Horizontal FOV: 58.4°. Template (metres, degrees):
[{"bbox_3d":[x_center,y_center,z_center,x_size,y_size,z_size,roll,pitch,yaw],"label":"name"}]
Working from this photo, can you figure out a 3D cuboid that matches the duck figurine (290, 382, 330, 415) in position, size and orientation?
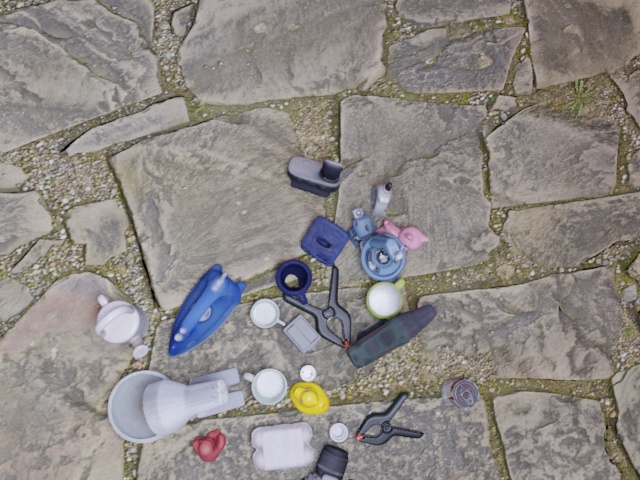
[{"bbox_3d":[-0.023,0.392,1.409,0.104,0.086,0.077,29,77,0],"label":"duck figurine"}]

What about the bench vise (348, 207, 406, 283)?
[{"bbox_3d":[0.136,0.014,1.435,0.207,0.219,0.121,43,78,4],"label":"bench vise"}]

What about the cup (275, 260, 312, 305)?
[{"bbox_3d":[-0.063,0.113,1.457,0.092,0.095,0.118,-24,82,-10],"label":"cup"}]

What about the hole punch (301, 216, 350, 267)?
[{"bbox_3d":[0.014,0.005,1.489,0.108,0.091,0.101,32,77,1],"label":"hole punch"}]

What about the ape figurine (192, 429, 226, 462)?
[{"bbox_3d":[-0.265,0.491,1.359,0.078,0.092,0.076,12,77,-3],"label":"ape figurine"}]

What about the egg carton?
[{"bbox_3d":[-0.090,0.502,1.388,0.150,0.069,0.107,-5,79,-7],"label":"egg carton"}]

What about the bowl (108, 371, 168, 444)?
[{"bbox_3d":[-0.415,0.396,1.371,0.167,0.074,0.167,1,78,-6],"label":"bowl"}]

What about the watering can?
[{"bbox_3d":[-0.464,0.198,1.345,0.173,0.194,0.101,29,77,0],"label":"watering can"}]

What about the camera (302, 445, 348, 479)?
[{"bbox_3d":[0.036,0.574,1.371,0.143,0.100,0.137,21,77,-2],"label":"camera"}]

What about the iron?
[{"bbox_3d":[-0.293,0.180,1.394,0.118,0.141,0.258,35,77,2],"label":"iron"}]

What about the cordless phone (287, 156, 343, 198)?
[{"bbox_3d":[-0.008,-0.187,1.478,0.147,0.185,0.094,13,77,-3],"label":"cordless phone"}]

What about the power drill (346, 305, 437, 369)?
[{"bbox_3d":[0.164,0.232,1.399,0.230,0.208,0.075,-31,83,-11],"label":"power drill"}]

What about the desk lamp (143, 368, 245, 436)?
[{"bbox_3d":[-0.285,0.363,1.321,0.203,0.213,0.118,-14,80,-9],"label":"desk lamp"}]

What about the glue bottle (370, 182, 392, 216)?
[{"bbox_3d":[0.164,-0.118,1.488,0.037,0.173,0.078,4,78,-5],"label":"glue bottle"}]

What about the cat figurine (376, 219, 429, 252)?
[{"bbox_3d":[0.216,-0.013,1.501,0.128,0.117,0.067,34,77,2],"label":"cat figurine"}]
